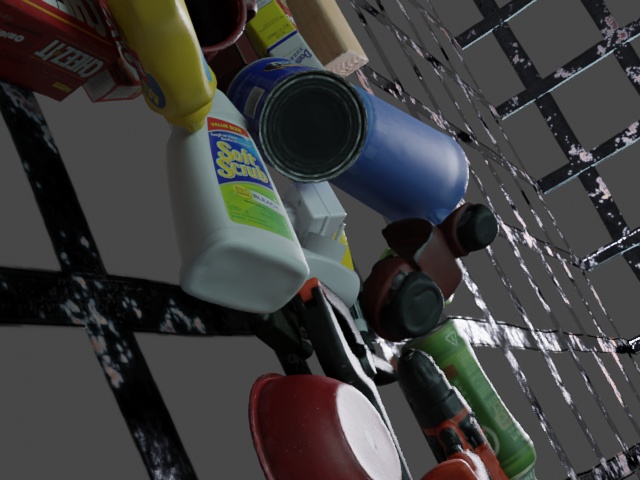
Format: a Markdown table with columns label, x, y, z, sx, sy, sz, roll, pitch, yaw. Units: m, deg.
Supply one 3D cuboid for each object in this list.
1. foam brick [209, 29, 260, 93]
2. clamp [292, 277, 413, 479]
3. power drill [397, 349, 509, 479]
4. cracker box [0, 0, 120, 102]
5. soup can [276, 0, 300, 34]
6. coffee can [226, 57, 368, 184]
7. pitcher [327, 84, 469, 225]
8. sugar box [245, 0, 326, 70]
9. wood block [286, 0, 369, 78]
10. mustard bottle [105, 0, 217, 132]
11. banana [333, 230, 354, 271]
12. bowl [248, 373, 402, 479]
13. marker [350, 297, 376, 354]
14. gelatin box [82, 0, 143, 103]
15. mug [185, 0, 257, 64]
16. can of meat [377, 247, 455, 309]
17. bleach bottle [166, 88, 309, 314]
| label | x | y | z | sx | sy | sz | roll | pitch | yaw |
| --- | --- | --- | --- | --- | --- | --- | --- | --- | --- |
| foam brick | -0.100 | -0.194 | 1.096 | 0.078 | 0.051 | 0.053 | 64 | 18 | 16 |
| clamp | 0.030 | 0.109 | 0.940 | 0.210 | 0.036 | 0.164 | 61 | 13 | -25 |
| power drill | 0.128 | 0.206 | 1.012 | 0.184 | 0.057 | 0.187 | 57 | 14 | -10 |
| cracker box | -0.240 | -0.219 | 0.739 | 0.164 | 0.072 | 0.214 | 17 | 45 | -64 |
| soup can | -0.068 | -0.262 | 1.265 | 0.068 | 0.069 | 0.102 | 32 | 30 | -53 |
| coffee can | -0.026 | -0.116 | 1.006 | 0.102 | 0.103 | 0.140 | 51 | -5 | -22 |
| pitcher | 0.068 | -0.111 | 1.289 | 0.149 | 0.145 | 0.242 | 19 | -2 | 34 |
| sugar box | -0.049 | -0.216 | 1.151 | 0.176 | 0.048 | 0.093 | 58 | -2 | 14 |
| wood block | -0.034 | -0.299 | 1.377 | 0.206 | 0.091 | 0.090 | 62 | 19 | 10 |
| mustard bottle | -0.118 | -0.148 | 0.791 | 0.096 | 0.058 | 0.191 | 56 | -10 | 35 |
| banana | 0.002 | 0.005 | 1.067 | 0.069 | 0.037 | 0.198 | 32 | 32 | -49 |
| bowl | 0.015 | 0.162 | 0.815 | 0.162 | 0.055 | 0.162 | 50 | 20 | -26 |
| marker | 0.032 | 0.069 | 1.067 | 0.020 | 0.020 | 0.121 | 38 | 27 | -47 |
| gelatin box | -0.179 | -0.156 | 0.862 | 0.089 | 0.030 | 0.073 | 59 | 18 | 1 |
| mug | -0.109 | -0.188 | 0.910 | 0.117 | 0.082 | 0.093 | -17 | 83 | -29 |
| can of meat | 0.119 | 0.041 | 1.281 | 0.084 | 0.057 | 0.102 | 59 | 19 | -5 |
| bleach bottle | -0.088 | -0.056 | 0.885 | 0.102 | 0.068 | 0.251 | 20 | 34 | -38 |
